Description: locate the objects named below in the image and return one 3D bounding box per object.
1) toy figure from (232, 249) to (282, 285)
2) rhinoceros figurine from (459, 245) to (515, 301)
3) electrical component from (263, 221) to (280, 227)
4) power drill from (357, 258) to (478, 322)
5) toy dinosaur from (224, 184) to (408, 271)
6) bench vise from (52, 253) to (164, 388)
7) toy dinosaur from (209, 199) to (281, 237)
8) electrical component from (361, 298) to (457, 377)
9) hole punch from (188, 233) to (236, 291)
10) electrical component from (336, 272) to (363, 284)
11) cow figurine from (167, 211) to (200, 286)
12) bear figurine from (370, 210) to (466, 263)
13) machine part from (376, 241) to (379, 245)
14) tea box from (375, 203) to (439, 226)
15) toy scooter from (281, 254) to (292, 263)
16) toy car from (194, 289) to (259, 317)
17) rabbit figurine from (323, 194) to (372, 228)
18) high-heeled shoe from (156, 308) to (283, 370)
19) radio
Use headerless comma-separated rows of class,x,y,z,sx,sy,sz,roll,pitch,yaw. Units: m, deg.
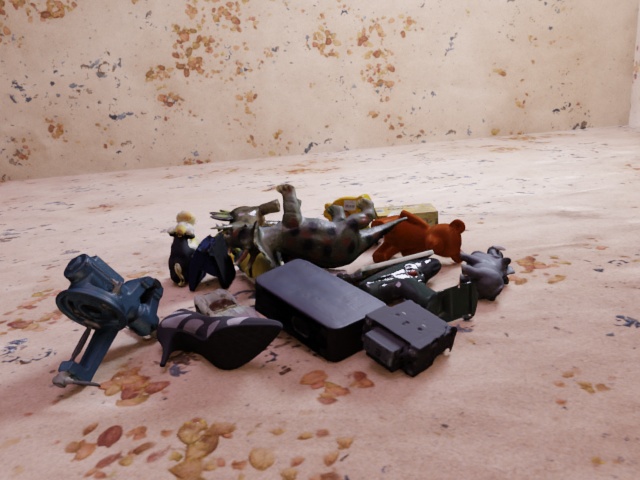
toy figure,-0.151,0.045,1.241,0.082,0.089,0.180,-17,31,-21
rhinoceros figurine,0.343,0.061,1.107,0.112,0.073,0.190,0,18,20
electrical component,-0.098,-0.005,1.275,0.119,0.047,0.075,0,43,48
power drill,0.204,0.091,1.042,0.232,0.085,0.207,-14,24,-28
toy dinosaur,0.002,-0.002,1.145,0.405,0.192,0.131,8,-14,-10
bench vise,-0.368,0.149,0.914,0.129,0.223,0.241,-4,47,20
toy dinosaur,-0.203,-0.049,1.491,0.199,0.105,0.471,-8,1,-2
electrical component,0.134,0.154,0.855,0.134,0.058,0.115,-19,34,-41
hole punch,-0.259,0.051,1.244,0.092,0.115,0.142,-10,16,11
electrical component,0.042,0.098,1.084,0.094,0.063,0.021,-11,19,-15
cow figurine,-0.325,0.019,1.262,0.068,0.167,0.098,2,16,3
bear figurine,0.233,0.003,1.258,0.196,0.120,0.132,16,30,37
machine part,0.122,-0.008,1.403,0.139,0.084,0.039,-26,57,-29
tea box,0.242,-0.056,1.515,0.170,0.068,0.098,-3,18,2
toy scooter,0.000,0.023,1.319,0.135,0.075,0.184,3,15,30
toy car,-0.178,0.141,1.018,0.073,0.056,0.202,-15,20,-30
rabbit figurine,0.090,-0.064,1.560,0.163,0.121,0.173,-7,1,27
high-heeled shoe,-0.172,0.147,0.920,0.249,0.086,0.145,-15,27,11
radio,-0.007,0.119,0.957,0.131,0.073,0.230,-21,33,-40
